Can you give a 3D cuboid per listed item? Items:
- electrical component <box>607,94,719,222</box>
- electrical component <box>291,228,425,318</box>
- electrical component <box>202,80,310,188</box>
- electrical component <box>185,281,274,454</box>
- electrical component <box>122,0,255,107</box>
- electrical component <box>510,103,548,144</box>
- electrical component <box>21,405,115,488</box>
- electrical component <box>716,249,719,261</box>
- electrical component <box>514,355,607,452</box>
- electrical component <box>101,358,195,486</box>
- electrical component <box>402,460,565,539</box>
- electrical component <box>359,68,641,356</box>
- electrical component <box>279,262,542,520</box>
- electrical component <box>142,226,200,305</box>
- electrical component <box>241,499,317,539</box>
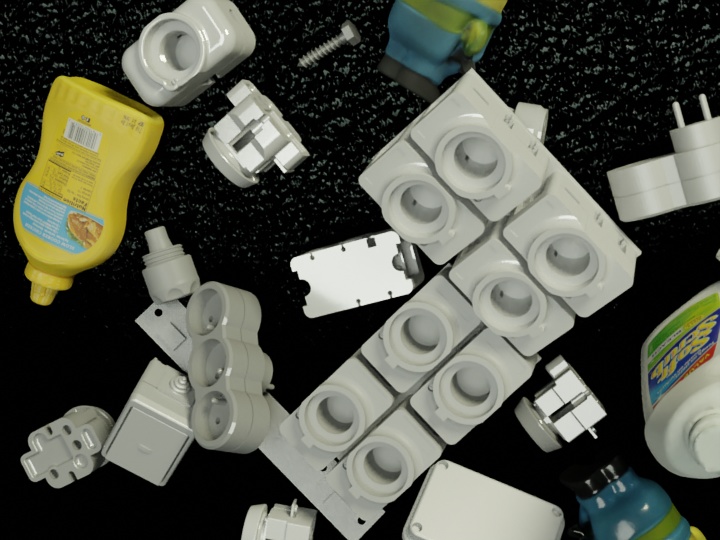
[{"bbox_3d":[0.244,-0.087,0.768,0.138,0.052,0.073,-15,95,25],"label":"electrical component"},{"bbox_3d":[0.000,0.000,0.851,0.089,0.056,0.050,-15,94,16],"label":"electrical component"},{"bbox_3d":[-0.087,-0.103,0.858,0.057,0.058,0.078,-40,87,14],"label":"electrical component"},{"bbox_3d":[-0.097,0.082,0.881,0.052,0.074,0.138,-23,63,34],"label":"electrical component"},{"bbox_3d":[-0.139,-0.174,0.859,0.095,0.059,0.053,-34,89,17],"label":"electrical component"},{"bbox_3d":[0.111,-0.105,0.812,0.055,0.045,0.045,11,101,13],"label":"electrical component"},{"bbox_3d":[-0.247,0.151,0.939,0.078,0.057,0.058,-27,91,17],"label":"electrical component"},{"bbox_3d":[0.313,-0.014,0.772,0.077,0.044,0.079,41,106,6],"label":"electrical component"},{"bbox_3d":[0.154,0.108,0.833,0.055,0.048,0.066,-39,87,9],"label":"electrical component"},{"bbox_3d":[-0.166,0.125,0.890,0.062,0.061,0.096,29,126,-7],"label":"electrical component"},{"bbox_3d":[0.095,0.207,0.838,0.113,0.078,0.057,21,142,11],"label":"electrical component"},{"bbox_3d":[0.101,-0.037,0.786,0.186,0.060,0.105,46,120,-8],"label":"electrical component"},{"bbox_3d":[0.037,0.099,0.854,0.105,0.060,0.186,46,106,4],"label":"electrical component"},{"bbox_3d":[-0.162,-0.005,0.900,0.043,0.043,0.062,-19,92,17],"label":"electrical component"},{"bbox_3d":[-0.069,0.225,0.910,0.055,0.048,0.066,10,101,5],"label":"electrical component"}]
